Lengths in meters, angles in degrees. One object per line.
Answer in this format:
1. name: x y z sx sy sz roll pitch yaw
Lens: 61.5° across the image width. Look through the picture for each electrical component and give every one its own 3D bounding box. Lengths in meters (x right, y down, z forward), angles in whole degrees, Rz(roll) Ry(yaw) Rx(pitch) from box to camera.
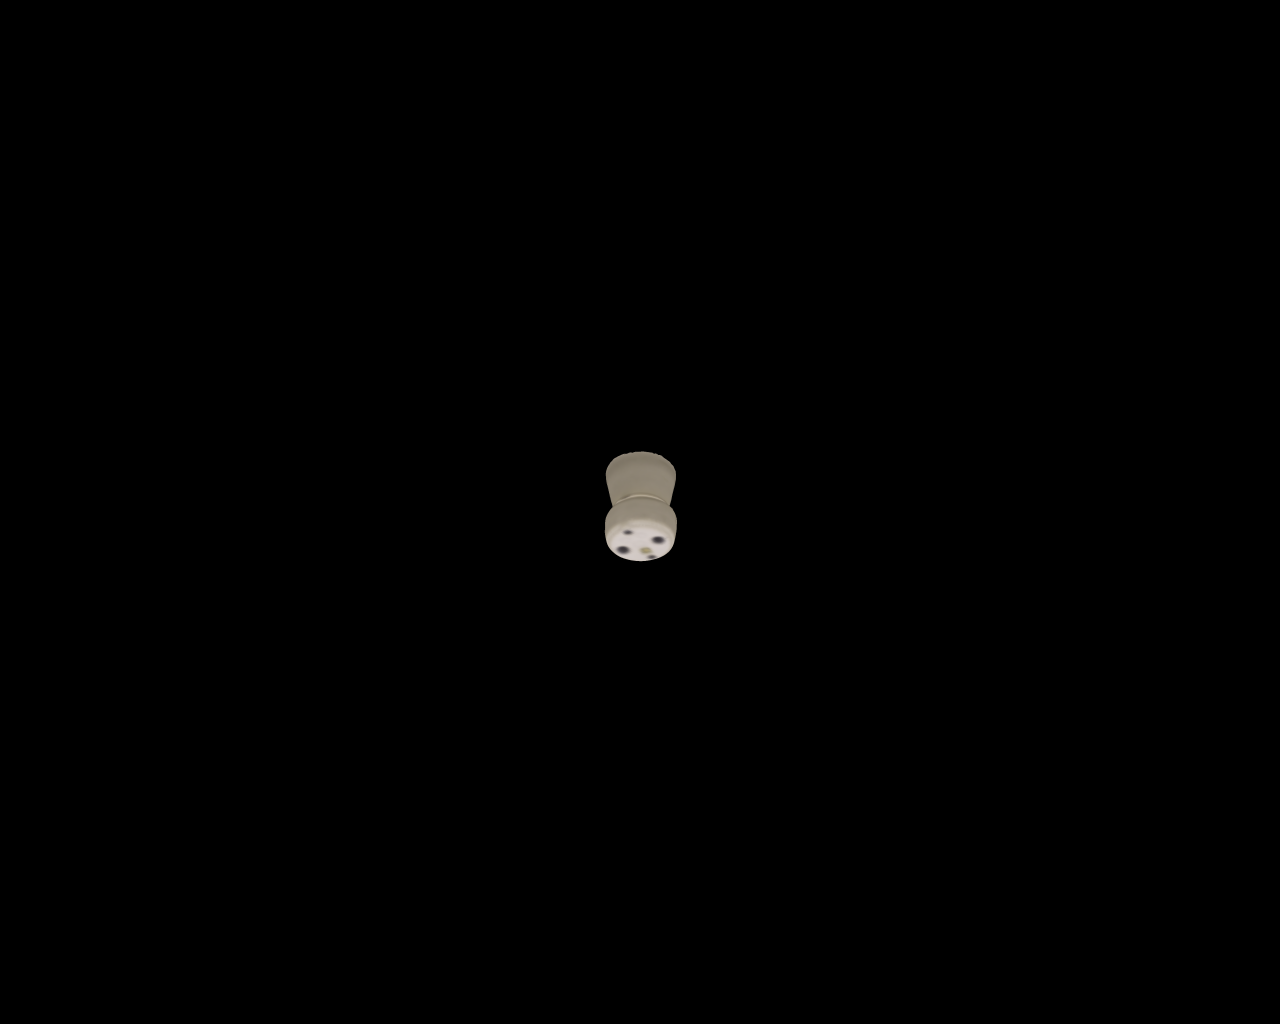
1. electrical component: 0.001 -0.003 0.650 0.045 0.055 0.044 0 -37 0
